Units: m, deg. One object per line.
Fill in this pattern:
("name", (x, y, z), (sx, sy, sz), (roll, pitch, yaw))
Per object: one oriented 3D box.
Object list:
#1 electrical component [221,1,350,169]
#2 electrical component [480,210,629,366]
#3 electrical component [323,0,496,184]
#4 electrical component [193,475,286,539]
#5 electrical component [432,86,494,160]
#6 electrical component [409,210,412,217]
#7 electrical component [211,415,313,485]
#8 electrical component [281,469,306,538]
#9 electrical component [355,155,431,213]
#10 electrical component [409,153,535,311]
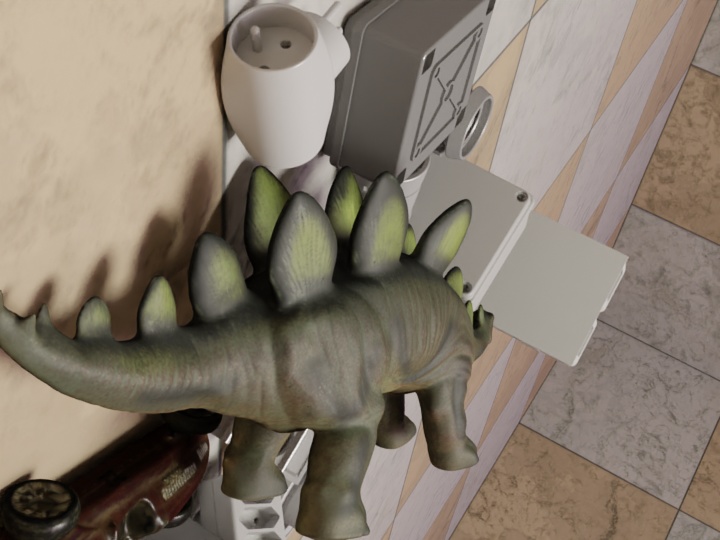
("electrical component", (-0.031, -0.103, 0.544), (0.079, 0.043, 0.077), (-55, 163, -25))
("electrical component", (0.131, -0.002, 0.966), (0.105, 0.186, 0.060), (-62, 165, -1))
("electrical component", (0.032, -0.124, 0.687), (0.108, 0.056, 0.108), (-48, 159, -43))
("electrical component", (-0.098, 0.188, 0.789), (0.047, 0.065, 0.077), (9, 155, -44))
("electrical component", (0.062, -0.116, 0.795), (0.078, 0.057, 0.058), (-57, 164, -17))
("electrical component", (0.019, -0.049, 0.797), (0.062, 0.043, 0.043), (-48, 159, -44))
("electrical component", (-0.048, 0.072, 0.737), (0.121, 0.079, 0.063), (-59, -167, -11))
("electrical component", (-0.065, 0.179, 0.878), (0.108, 0.060, 0.108), (-55, 163, -26))
("electrical component", (0.017, -0.066, 0.745), (0.055, 0.055, 0.047), (-50, 164, -37))
("electrical component", (0.065, -0.032, 0.853), (0.108, 0.109, 0.056), (-56, 166, -19))
